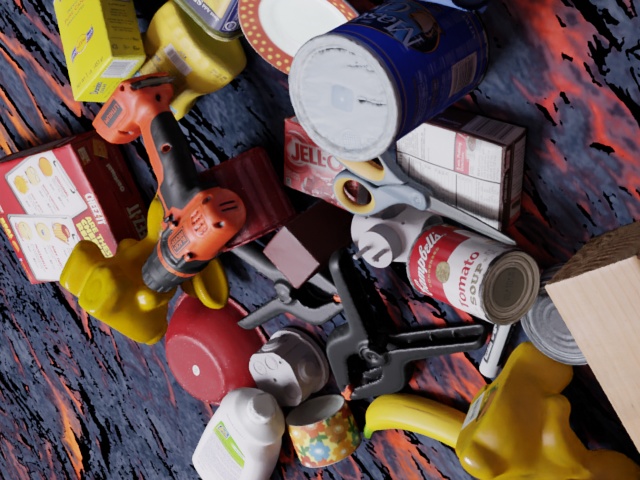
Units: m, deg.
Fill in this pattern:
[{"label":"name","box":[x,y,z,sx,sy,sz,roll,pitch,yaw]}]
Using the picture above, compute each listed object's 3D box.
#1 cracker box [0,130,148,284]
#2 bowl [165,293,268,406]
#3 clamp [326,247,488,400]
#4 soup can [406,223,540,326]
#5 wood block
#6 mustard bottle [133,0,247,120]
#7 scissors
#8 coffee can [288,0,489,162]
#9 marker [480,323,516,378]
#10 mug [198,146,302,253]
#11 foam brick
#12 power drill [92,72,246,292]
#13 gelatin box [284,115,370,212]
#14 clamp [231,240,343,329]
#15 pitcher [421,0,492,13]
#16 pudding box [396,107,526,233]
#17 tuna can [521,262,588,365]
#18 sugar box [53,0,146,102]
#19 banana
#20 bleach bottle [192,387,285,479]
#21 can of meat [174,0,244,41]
[{"label":"cracker box","box":[-0.303,-0.038,1.288,0.214,0.072,0.164,-8,112,43]},{"label":"bowl","box":[-0.130,0.138,1.259,0.162,0.055,0.162,22,129,30]},{"label":"clamp","box":[0.069,0.106,1.063,0.164,0.036,0.210,26,142,9]},{"label":"soup can","box":[0.132,0.029,0.926,0.102,0.068,0.068,23,132,55]},{"label":"wood block","box":[0.279,0.092,0.842,0.090,0.090,0.206,-25,98,47]},{"label":"mustard bottle","box":[-0.161,-0.170,1.086,0.096,0.058,0.192,49,139,-13]},{"label":"scissors","box":[0.079,-0.028,0.943,0.202,0.016,0.096,40,141,19]},{"label":"coffee can","box":[0.057,-0.136,0.855,0.103,0.140,0.103,22,129,30]},{"label":"marker","box":[0.170,0.078,0.981,0.020,0.020,0.121,31,132,23]},{"label":"mug","box":[-0.084,-0.040,1.080,0.117,0.093,0.081,-20,97,45]},{"label":"foam brick","box":[-0.007,0.001,1.046,0.053,0.078,0.051,48,136,6]},{"label":"power drill","box":[-0.155,-0.054,1.046,0.185,0.057,0.188,-38,76,50]},{"label":"gelatin box","box":[0.006,-0.075,1.020,0.089,0.030,0.073,24,129,28]},{"label":"clamp","box":[-0.037,0.040,1.126,0.172,0.039,0.120,-5,118,36]},{"label":"pitcher","box":[0.026,-0.263,0.813,0.243,0.144,0.149,17,105,37]},{"label":"pudding box","box":[0.119,-0.064,0.923,0.114,0.039,0.090,22,131,33]},{"label":"tuna can","box":[0.217,0.064,0.921,0.086,0.033,0.086,22,129,30]},{"label":"sugar box","box":[-0.227,-0.237,1.064,0.094,0.048,0.176,-33,69,47]},{"label":"banana","box":[0.119,0.192,1.091,0.198,0.037,0.069,9,141,39]},{"label":"bleach bottle","box":[-0.084,0.235,1.227,0.102,0.068,0.251,47,151,10]},{"label":"can of meat","box":[-0.093,-0.249,0.979,0.102,0.057,0.084,46,135,9]}]
